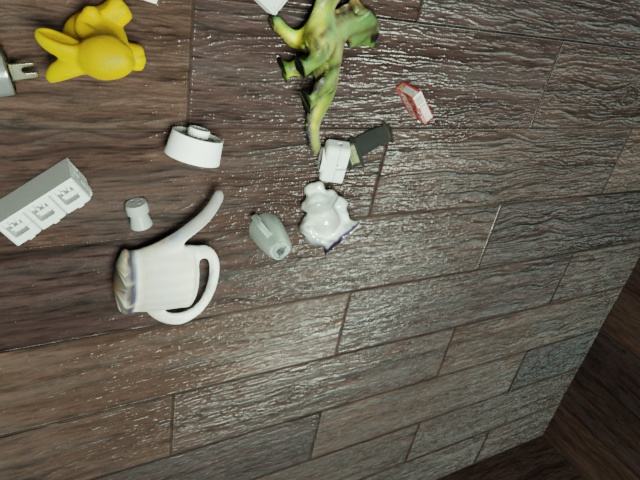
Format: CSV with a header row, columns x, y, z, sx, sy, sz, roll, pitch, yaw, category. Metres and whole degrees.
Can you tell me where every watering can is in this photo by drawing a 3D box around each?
x,y,z,sx,sy,sz,roll,pitch,yaw,category
-0.321,0.046,1.102,0.225,0.106,0.341,-3,122,-30,watering can

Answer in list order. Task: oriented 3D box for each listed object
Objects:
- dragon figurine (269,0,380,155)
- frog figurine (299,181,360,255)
x,y,z,sx,sy,sz,roll,pitch,yaw,category
0.036,-0.379,1.052,0.245,0.124,0.401,-35,146,-15,dragon figurine
0.004,-0.063,1.253,0.137,0.123,0.159,-37,96,7,frog figurine
